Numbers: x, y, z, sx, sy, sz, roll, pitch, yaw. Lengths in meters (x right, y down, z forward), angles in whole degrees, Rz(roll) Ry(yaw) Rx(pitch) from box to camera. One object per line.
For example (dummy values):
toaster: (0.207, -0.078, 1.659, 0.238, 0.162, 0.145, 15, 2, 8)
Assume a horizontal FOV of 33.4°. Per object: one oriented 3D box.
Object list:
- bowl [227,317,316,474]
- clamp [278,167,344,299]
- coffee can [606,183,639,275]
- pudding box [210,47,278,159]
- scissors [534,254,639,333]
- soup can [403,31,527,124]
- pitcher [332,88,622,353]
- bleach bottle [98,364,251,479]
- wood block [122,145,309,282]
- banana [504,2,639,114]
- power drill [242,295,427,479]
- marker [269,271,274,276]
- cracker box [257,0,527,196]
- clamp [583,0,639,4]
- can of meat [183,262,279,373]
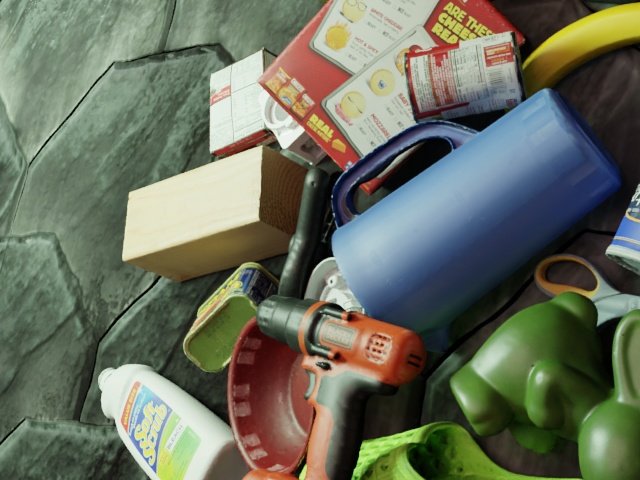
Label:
bowl: (-0.028, 0.150, 1.034, 0.162, 0.055, 0.162, -5, 84, 56)
clamp: (-0.007, 0.001, 1.099, 0.039, 0.120, 0.171, 22, 106, 17)
coffee can: (0.298, -0.032, 0.823, 0.103, 0.102, 0.140, 25, 90, 44)
pudding box: (-0.086, -0.157, 1.253, 0.090, 0.039, 0.113, -19, 64, 34)
scissors: (0.247, 0.071, 0.877, 0.202, 0.016, 0.096, 30, 98, 48)
soup can: (0.132, -0.147, 0.967, 0.102, 0.068, 0.068, -10, 65, 14)
pitcher: (0.132, -0.030, 0.947, 0.243, 0.149, 0.145, -38, 31, 19)
bleach bottle: (-0.175, 0.210, 1.167, 0.251, 0.068, 0.102, 26, 91, 46)
wood block: (-0.113, -0.025, 1.187, 0.207, 0.090, 0.090, -15, 63, 37)
banana: (0.240, -0.167, 0.976, 0.198, 0.037, 0.070, -36, 71, 27)
power drill: (-0.010, 0.145, 0.911, 0.185, 0.057, 0.187, 13, 83, 45)
marker: (-0.093, 0.077, 1.177, 0.121, 0.020, 0.020, -45, 49, 18)
cracker box: (0.071, -0.176, 1.050, 0.164, 0.072, 0.214, 45, 108, 2)
clamp: (0.317, -0.258, 0.938, 0.210, 0.036, 0.164, -27, 49, 32)
can of meat: (-0.092, 0.083, 1.120, 0.102, 0.057, 0.084, -44, 9, 19)
